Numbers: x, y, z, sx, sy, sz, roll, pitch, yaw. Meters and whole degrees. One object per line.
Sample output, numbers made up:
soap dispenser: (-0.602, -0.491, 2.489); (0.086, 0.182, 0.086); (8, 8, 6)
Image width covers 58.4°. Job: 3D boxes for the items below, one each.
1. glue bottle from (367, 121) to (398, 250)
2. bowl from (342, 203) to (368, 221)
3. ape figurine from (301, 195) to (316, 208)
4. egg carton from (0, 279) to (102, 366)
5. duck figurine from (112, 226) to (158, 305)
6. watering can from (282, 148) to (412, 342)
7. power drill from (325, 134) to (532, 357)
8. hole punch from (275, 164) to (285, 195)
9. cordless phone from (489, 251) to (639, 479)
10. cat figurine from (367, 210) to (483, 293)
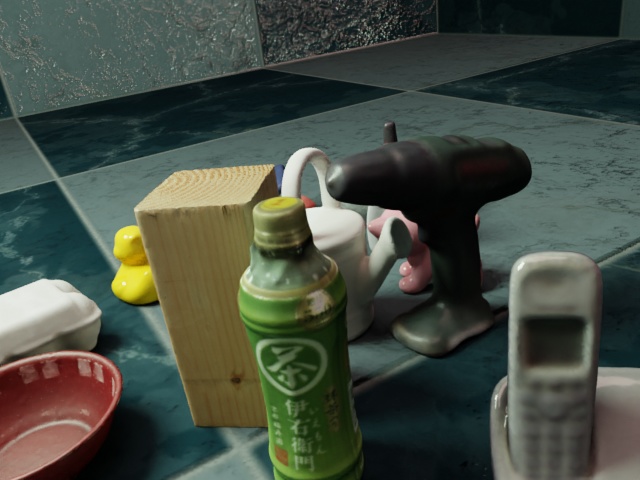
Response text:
glue bottle: (0.095, -0.065, 0.727); (0.078, 0.173, 0.037); (3, 27, 20)
bowl: (0.091, -0.069, 0.854); (0.167, 0.075, 0.167); (-6, 25, 3)
ape figurine: (-0.021, -0.013, 0.743); (0.076, 0.092, 0.078); (5, 27, 24)
egg carton: (-0.315, 0.099, 0.608); (0.151, 0.069, 0.107); (-27, 31, -36)
duck figurine: (-0.230, 0.026, 0.723); (0.078, 0.086, 0.104); (-20, 28, -26)
watering can: (0.006, 0.001, 0.584); (0.172, 0.194, 0.101); (-3, 25, 8)
power drill: (0.110, -0.002, 0.545); (0.230, 0.209, 0.075); (-23, 29, -30)
hole punch: (-0.091, -0.058, 0.859); (0.101, 0.091, 0.108); (-8, 25, -2)
cordless phone: (0.179, 0.093, 0.350); (0.147, 0.185, 0.094); (-3, 25, 8)
cat figurine: (0.121, -0.003, 0.653); (0.127, 0.118, 0.067); (-2, 25, 10)
